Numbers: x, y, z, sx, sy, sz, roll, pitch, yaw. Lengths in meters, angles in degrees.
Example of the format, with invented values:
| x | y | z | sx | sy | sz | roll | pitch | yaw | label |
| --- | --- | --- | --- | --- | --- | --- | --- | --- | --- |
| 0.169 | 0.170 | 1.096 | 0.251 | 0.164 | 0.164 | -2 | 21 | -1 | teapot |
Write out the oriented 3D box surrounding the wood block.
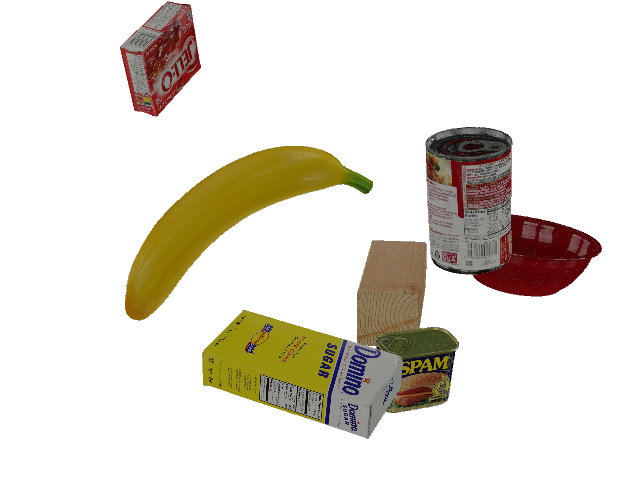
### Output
| x | y | z | sx | sy | sz | roll | pitch | yaw | label |
| --- | --- | --- | --- | --- | --- | --- | --- | --- | --- |
| 0.112 | 0.079 | 1.642 | 0.091 | 0.090 | 0.206 | 3 | 22 | 8 | wood block |

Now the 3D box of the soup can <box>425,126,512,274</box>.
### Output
| x | y | z | sx | sy | sz | roll | pitch | yaw | label |
| --- | --- | --- | --- | --- | --- | --- | --- | --- | --- |
| 0.120 | -0.032 | 0.858 | 0.068 | 0.102 | 0.068 | -4 | 25 | 2 | soup can |

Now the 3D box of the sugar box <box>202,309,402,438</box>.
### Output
| x | y | z | sx | sy | sz | roll | pitch | yaw | label |
| --- | --- | --- | --- | --- | --- | --- | --- | --- | --- |
| -0.017 | 0.126 | 1.034 | 0.176 | 0.048 | 0.093 | 12 | 30 | 19 | sugar box |

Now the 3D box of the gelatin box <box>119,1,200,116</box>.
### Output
| x | y | z | sx | sy | sz | roll | pitch | yaw | label |
| --- | --- | --- | --- | --- | --- | --- | --- | --- | --- |
| -0.150 | -0.174 | 1.018 | 0.030 | 0.073 | 0.089 | 16 | 47 | 20 | gelatin box |

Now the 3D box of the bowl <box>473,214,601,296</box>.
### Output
| x | y | z | sx | sy | sz | roll | pitch | yaw | label |
| --- | --- | --- | --- | --- | --- | --- | --- | --- | --- |
| 0.211 | 0.018 | 1.130 | 0.162 | 0.055 | 0.162 | 6 | 17 | -2 | bowl |

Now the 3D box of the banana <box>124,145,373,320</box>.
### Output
| x | y | z | sx | sy | sz | roll | pitch | yaw | label |
| --- | --- | --- | --- | --- | --- | --- | --- | --- | --- |
| -0.063 | -0.014 | 0.735 | 0.198 | 0.069 | 0.037 | -28 | 18 | 7 | banana |

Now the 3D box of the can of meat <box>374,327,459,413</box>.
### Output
| x | y | z | sx | sy | sz | roll | pitch | yaw | label |
| --- | --- | --- | --- | --- | --- | --- | --- | --- | --- |
| 0.116 | 0.161 | 1.326 | 0.102 | 0.084 | 0.057 | -5 | 27 | -21 | can of meat |
